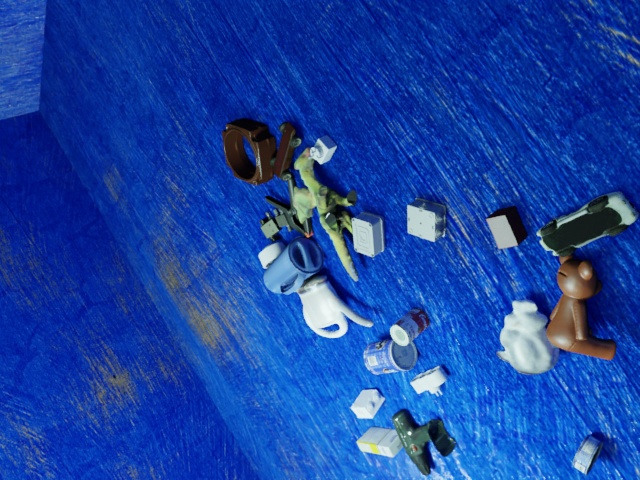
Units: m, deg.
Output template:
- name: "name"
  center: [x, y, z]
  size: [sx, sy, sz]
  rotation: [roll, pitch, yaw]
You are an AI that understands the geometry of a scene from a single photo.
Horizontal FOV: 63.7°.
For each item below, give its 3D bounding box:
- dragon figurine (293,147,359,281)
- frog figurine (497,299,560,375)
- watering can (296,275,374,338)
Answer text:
- name: "dragon figurine"
  center: [0.005, -0.079, 1.576]
  size: [0.244, 0.123, 0.404]
  rotation: [18, 123, 54]
- name: "frog figurine"
  center: [0.485, 0.221, 1.181]
  size: [0.137, 0.125, 0.156]
  rotation: [8, 115, 8]
- name: "watering can"
  center: [0.034, 0.217, 1.713]
  size: [0.343, 0.105, 0.224]
  rotation: [-25, 92, 54]
